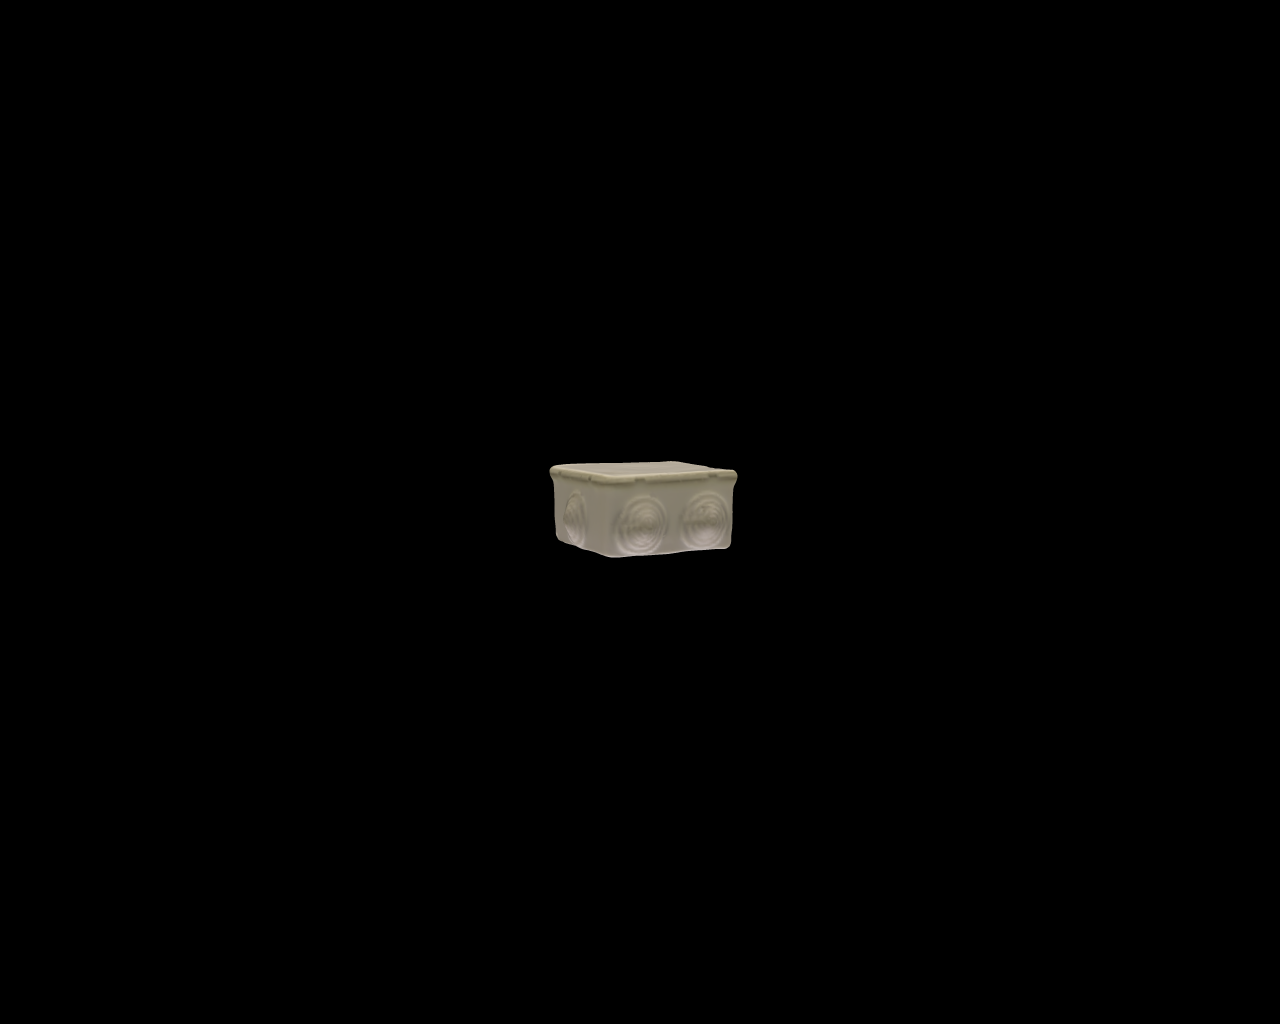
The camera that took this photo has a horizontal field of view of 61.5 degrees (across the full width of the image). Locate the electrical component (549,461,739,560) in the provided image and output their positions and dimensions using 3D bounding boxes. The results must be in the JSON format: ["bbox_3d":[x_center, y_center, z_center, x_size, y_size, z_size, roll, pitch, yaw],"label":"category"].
[{"bbox_3d":[0.001,-0.003,0.650,0.100,0.048,0.100,-3,8,-26],"label":"electrical component"}]
